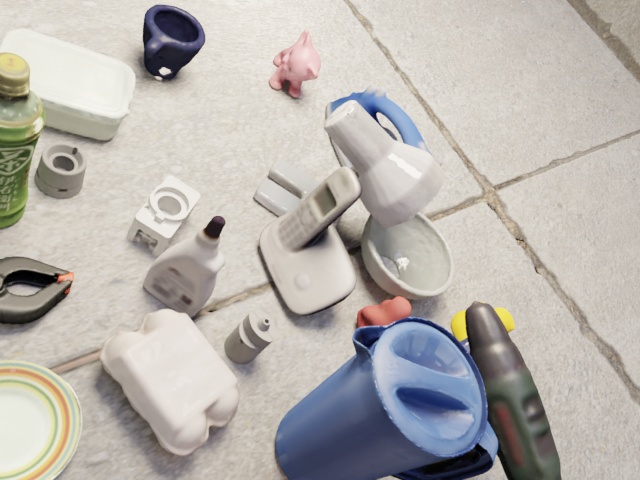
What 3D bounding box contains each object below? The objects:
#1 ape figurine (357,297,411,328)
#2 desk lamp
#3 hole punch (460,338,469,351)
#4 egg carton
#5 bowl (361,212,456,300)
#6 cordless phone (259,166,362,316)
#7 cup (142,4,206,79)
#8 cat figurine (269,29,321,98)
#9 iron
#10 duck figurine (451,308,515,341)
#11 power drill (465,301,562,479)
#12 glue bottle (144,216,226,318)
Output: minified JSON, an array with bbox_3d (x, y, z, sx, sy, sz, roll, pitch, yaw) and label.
[{"bbox_3d":[0.097,0.112,0.806,0.078,0.092,0.076,32,46,-11],"label":"ape figurine"},{"bbox_3d":[0.043,-0.088,0.829,0.203,0.213,0.118,33,46,-10],"label":"desk lamp"},{"bbox_3d":[0.231,0.197,0.836,0.101,0.091,0.108,-19,71,-41],"label":"hole punch"},{"bbox_3d":[-0.159,0.150,0.618,0.150,0.069,0.107,50,45,6],"label":"egg carton"},{"bbox_3d":[0.125,0.029,0.898,0.168,0.074,0.167,18,50,-23],"label":"bowl"},{"bbox_3d":[0.007,0.003,0.758,0.094,0.184,0.147,-13,67,-40],"label":"cordless phone"},{"bbox_3d":[-0.235,-0.284,0.864,0.092,0.094,0.118,34,46,-9],"label":"cup"},{"bbox_3d":[-0.035,-0.318,1.010,0.067,0.117,0.128,20,49,-21],"label":"cat figurine"},{"bbox_3d":[0.107,-0.181,0.991,0.119,0.141,0.258,-17,69,-41],"label":"iron"},{"bbox_3d":[0.271,0.144,0.907,0.104,0.086,0.078,49,45,6],"label":"duck figurine"},{"bbox_3d":[0.187,0.217,0.709,0.076,0.208,0.229,-9,64,-38],"label":"power drill"},{"bbox_3d":[-0.142,0.024,0.648,0.078,0.173,0.037,38,45,-4],"label":"glue bottle"}]
